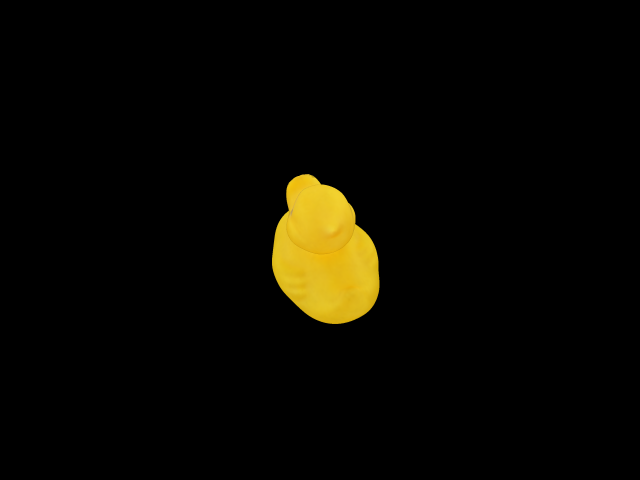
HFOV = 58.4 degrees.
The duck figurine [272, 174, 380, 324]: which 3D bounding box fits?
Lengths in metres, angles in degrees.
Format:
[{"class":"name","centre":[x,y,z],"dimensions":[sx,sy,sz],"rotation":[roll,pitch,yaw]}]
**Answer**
[{"class":"duck figurine","centre":[0.004,0.001,0.400],"dimensions":[0.077,0.086,0.104],"rotation":[-21,62,-11]}]
